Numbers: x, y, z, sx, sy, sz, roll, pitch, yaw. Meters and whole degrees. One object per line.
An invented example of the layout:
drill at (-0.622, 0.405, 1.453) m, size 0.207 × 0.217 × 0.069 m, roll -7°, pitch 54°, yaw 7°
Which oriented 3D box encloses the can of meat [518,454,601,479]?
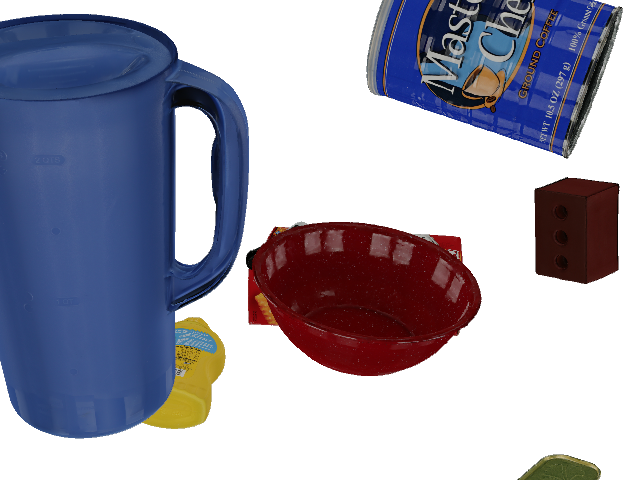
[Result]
can of meat at (0.200, 0.248, 0.923) m, size 0.058 × 0.084 × 0.101 m, roll 11°, pitch 26°, yaw 41°

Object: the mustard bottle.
mustard bottle at (-0.162, 0.143, 1.248) m, size 0.096 × 0.058 × 0.191 m, roll 5°, pitch 26°, yaw 4°

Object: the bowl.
bowl at (0.030, 0.048, 0.757) m, size 0.162 × 0.055 × 0.162 m, roll 6°, pitch 28°, yaw -3°

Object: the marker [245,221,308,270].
marker at (-0.037, 0.005, 0.941) m, size 0.020 × 0.020 × 0.121 m, roll 0°, pitch 13°, yaw 20°

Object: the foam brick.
foam brick at (0.216, -0.009, 0.899) m, size 0.051 × 0.078 × 0.053 m, roll -20°, pitch 23°, yaw -41°

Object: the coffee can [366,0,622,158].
coffee can at (0.114, -0.125, 0.708) m, size 0.140 × 0.103 × 0.102 m, roll 21°, pitch 5°, yaw 14°

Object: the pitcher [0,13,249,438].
pitcher at (-0.136, -0.003, 0.640) m, size 0.144 × 0.243 × 0.149 m, roll -22°, pitch 38°, yaw -33°

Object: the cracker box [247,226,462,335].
cracker box at (0.041, 0.042, 1.131) m, size 0.214 × 0.072 × 0.164 m, roll 3°, pitch 15°, yaw 6°
